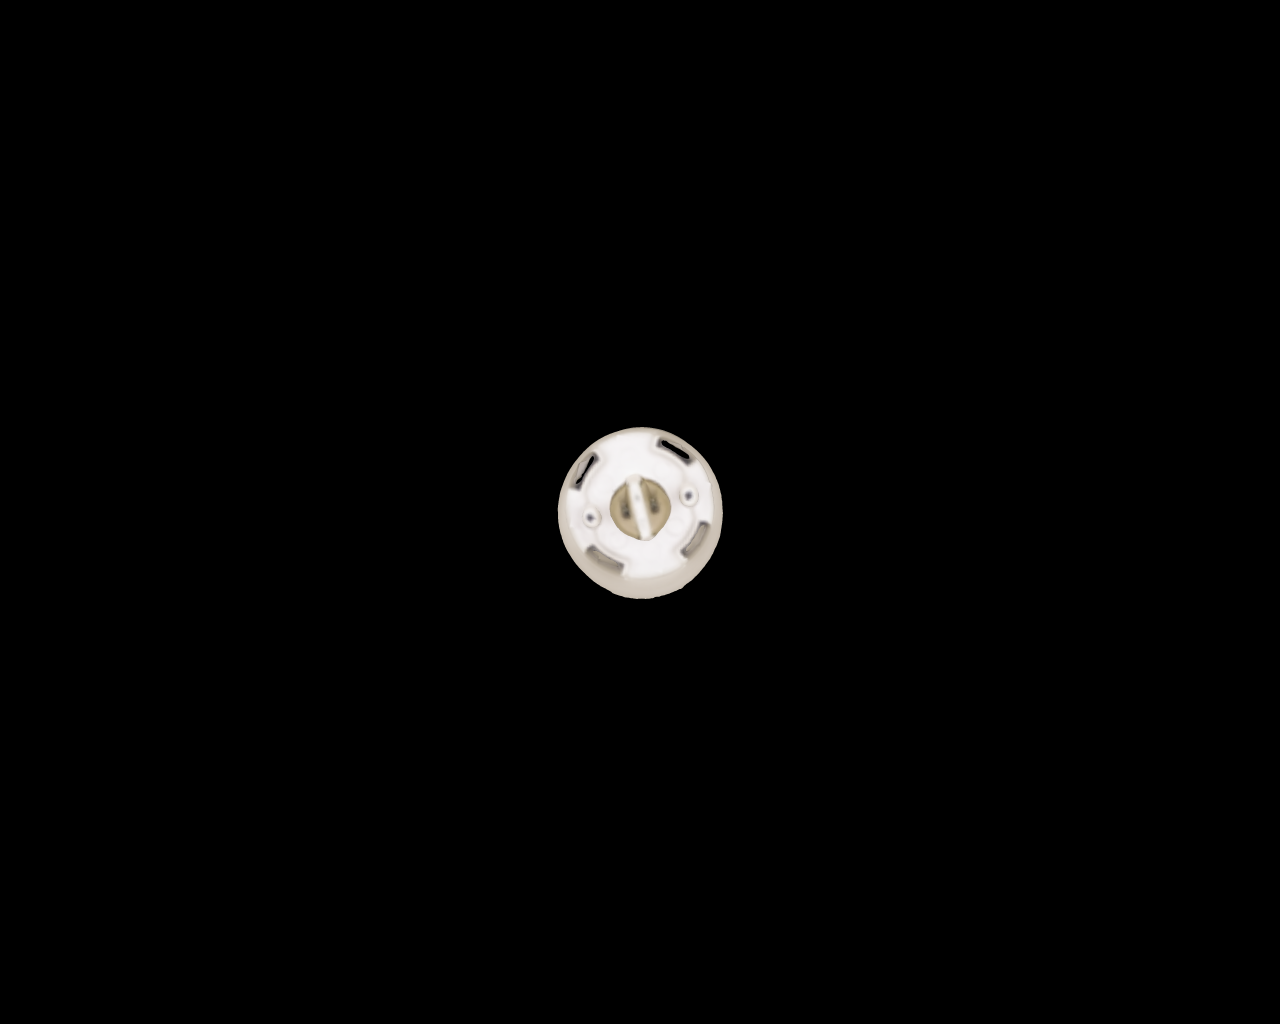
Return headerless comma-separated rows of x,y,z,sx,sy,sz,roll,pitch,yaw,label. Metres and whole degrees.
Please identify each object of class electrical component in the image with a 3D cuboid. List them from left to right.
0.001,-0.003,0.650,0.099,0.099,0.064,0,12,0,electrical component
